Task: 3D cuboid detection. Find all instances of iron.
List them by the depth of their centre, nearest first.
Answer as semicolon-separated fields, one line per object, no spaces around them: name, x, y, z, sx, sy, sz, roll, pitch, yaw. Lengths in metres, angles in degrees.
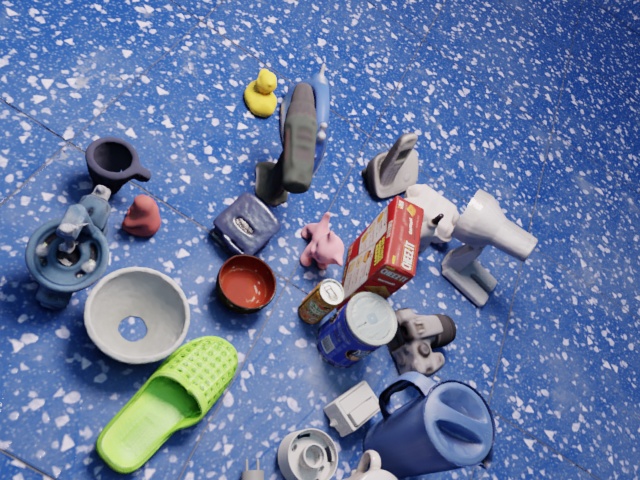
iron;-0.013;-0.269;1.297;0.119;0.141;0.258;9;58;-22

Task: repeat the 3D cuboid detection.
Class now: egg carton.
egg carton;0.258;-0.063;1.359;0.150;0.069;0.107;34;52;-5

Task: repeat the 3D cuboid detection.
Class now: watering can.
watering can;0.091;0.427;0.906;0.101;0.193;0.172;-10;67;-31

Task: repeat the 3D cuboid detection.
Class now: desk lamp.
desk lamp;0.365;0.013;1.278;0.203;0.213;0.118;43;52;2

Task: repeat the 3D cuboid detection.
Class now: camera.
camera;0.220;0.203;1.163;0.137;0.100;0.143;-5;65;-29

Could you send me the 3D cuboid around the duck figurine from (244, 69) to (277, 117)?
duck figurine;-0.127;-0.345;1.317;0.078;0.086;0.104;3;61;-25

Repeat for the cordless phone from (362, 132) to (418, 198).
cordless phone;0.193;-0.186;1.326;0.148;0.184;0.094;-24;75;-35

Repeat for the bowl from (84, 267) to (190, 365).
bowl;-0.305;0.134;0.951;0.168;0.074;0.167;13;57;-20

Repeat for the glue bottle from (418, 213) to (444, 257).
glue bottle;0.218;-0.011;1.243;0.078;0.173;0.037;6;60;-24

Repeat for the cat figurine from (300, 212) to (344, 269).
cat figurine;0.011;0.004;1.162;0.067;0.117;0.128;12;57;-21

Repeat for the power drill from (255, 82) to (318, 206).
power drill;-0.066;-0.176;1.172;0.076;0.208;0.229;9;58;-22

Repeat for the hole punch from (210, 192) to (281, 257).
hole punch;-0.145;-0.021;1.114;0.108;0.091;0.101;44;52;3

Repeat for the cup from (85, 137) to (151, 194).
cup;-0.373;-0.123;1.055;0.118;0.094;0.092;23;54;-13

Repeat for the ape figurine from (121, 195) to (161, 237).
ape figurine;-0.322;-0.050;1.040;0.076;0.092;0.078;47;52;5

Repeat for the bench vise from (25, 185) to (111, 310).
bench vise;-0.392;-0.018;0.904;0.122;0.219;0.207;6;59;-24
